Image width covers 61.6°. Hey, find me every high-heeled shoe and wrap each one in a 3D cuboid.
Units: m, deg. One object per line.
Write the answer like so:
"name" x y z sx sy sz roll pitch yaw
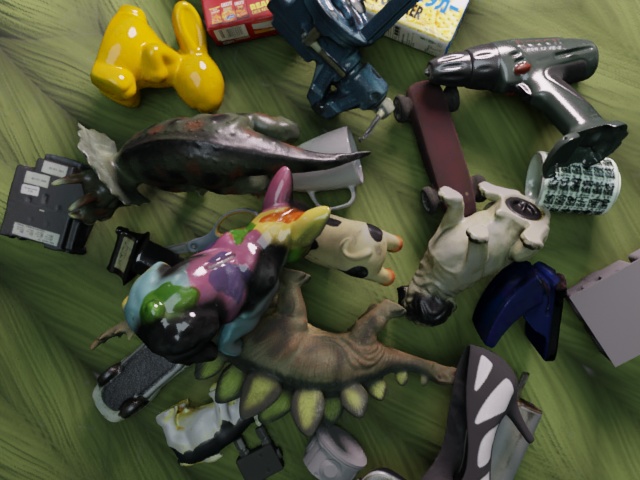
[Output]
"high-heeled shoe" 0.150 0.248 0.655 0.249 0.086 0.145 -37 91 -6

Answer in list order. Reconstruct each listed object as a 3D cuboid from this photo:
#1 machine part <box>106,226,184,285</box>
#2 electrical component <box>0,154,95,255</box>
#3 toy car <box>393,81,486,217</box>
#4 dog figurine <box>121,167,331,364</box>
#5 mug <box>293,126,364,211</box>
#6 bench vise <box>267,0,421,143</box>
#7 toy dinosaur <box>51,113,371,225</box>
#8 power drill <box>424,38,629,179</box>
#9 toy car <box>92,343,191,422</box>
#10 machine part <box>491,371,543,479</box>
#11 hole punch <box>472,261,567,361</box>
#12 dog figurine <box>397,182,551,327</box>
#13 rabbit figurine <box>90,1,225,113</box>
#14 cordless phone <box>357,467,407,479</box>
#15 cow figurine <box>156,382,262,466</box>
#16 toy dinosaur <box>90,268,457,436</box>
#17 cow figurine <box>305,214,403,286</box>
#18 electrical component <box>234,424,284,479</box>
"machine part" -0.239 0.037 0.773 0.139 0.039 0.084 21 99 7
"electrical component" -0.386 -0.055 0.784 0.115 0.058 0.134 17 89 2
"toy car" 0.167 -0.125 0.749 0.089 0.053 0.202 -15 84 -8
"dog figurine" -0.089 0.022 0.595 0.109 0.191 0.219 44 105 24
"mug" 0.003 -0.093 0.752 0.107 0.081 0.109 -12 91 14
"bench vise" 0.056 -0.269 0.678 0.240 0.129 0.223 -35 96 34
"toy dinosaur" -0.158 -0.105 0.679 0.405 0.192 0.131 -6 97 26
"power drill" 0.275 -0.180 0.697 0.232 0.085 0.207 -14 54 -11
"toy car" -0.237 0.176 0.768 0.202 0.056 0.073 -41 80 0
"machine part" 0.228 0.287 0.720 0.079 0.079 0.243 23 90 4
"hole punch" 0.257 0.084 0.701 0.092 0.142 0.115 7 100 8
"dog figurine" 0.204 0.032 0.717 0.172 0.121 0.190 4 131 -12
"rabbit figurine" -0.215 -0.247 0.766 0.173 0.122 0.162 22 80 -9
"cordless phone" 0.042 0.355 0.673 0.089 0.184 0.146 38 92 41
"cow figurine" -0.131 0.247 0.747 0.167 0.068 0.098 -23 84 -1
"toy dinosaur" -0.051 0.139 0.704 0.472 0.105 0.198 14 72 3
"cow figurine" -0.001 -0.002 0.718 0.195 0.127 0.085 18 87 35
"electrical component" -0.083 0.317 0.767 0.063 0.021 0.094 -27 86 2
